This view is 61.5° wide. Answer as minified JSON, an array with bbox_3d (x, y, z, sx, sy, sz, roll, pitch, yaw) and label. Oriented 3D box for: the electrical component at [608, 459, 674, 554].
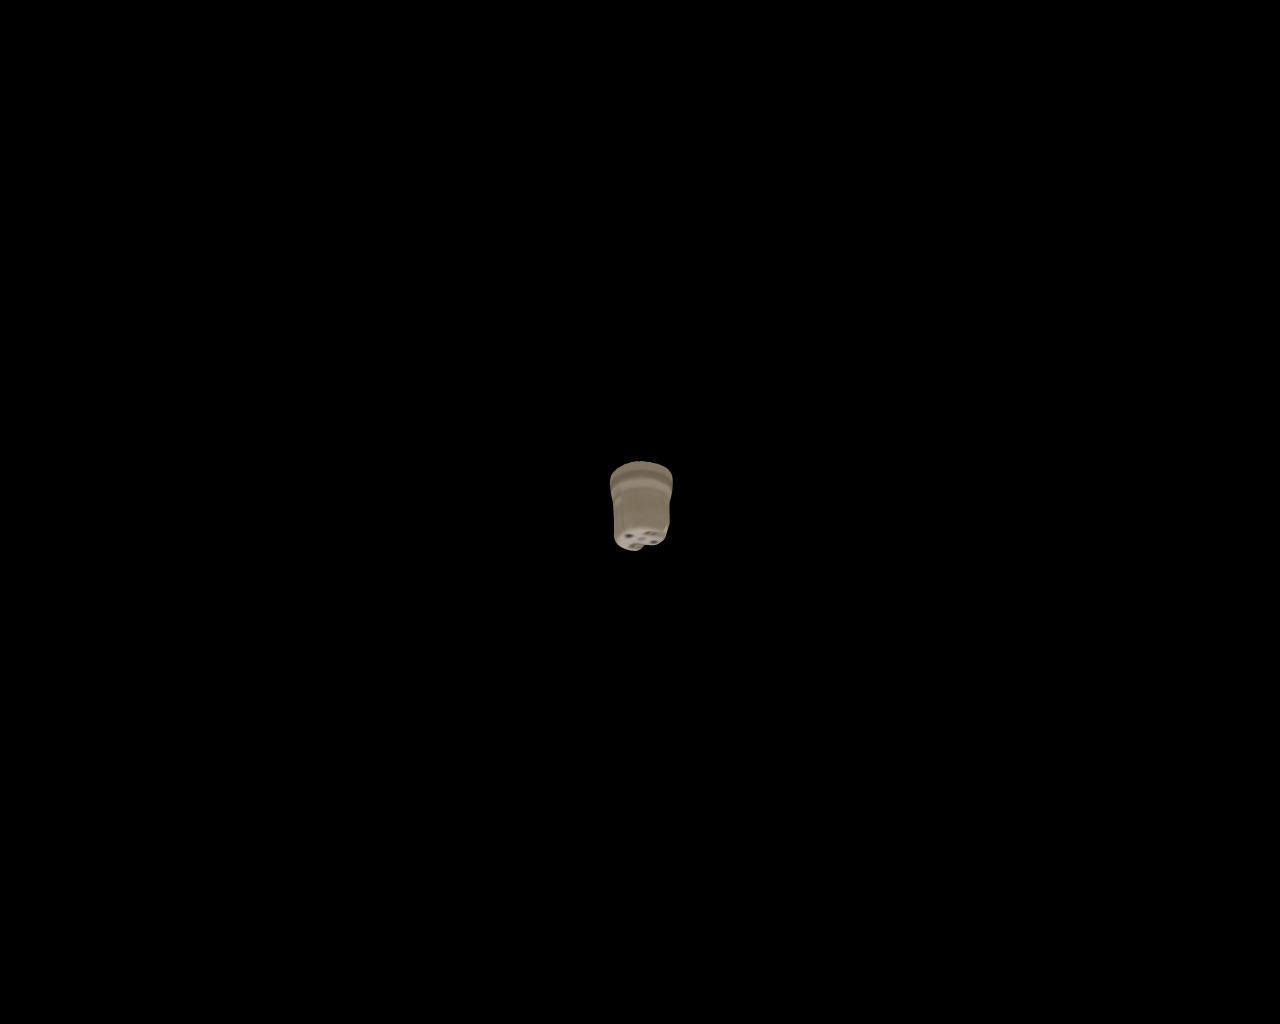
[{"bbox_3d":[0.001,-0.003,0.650,0.040,0.046,0.040,0,-31,0],"label":"electrical component"}]
